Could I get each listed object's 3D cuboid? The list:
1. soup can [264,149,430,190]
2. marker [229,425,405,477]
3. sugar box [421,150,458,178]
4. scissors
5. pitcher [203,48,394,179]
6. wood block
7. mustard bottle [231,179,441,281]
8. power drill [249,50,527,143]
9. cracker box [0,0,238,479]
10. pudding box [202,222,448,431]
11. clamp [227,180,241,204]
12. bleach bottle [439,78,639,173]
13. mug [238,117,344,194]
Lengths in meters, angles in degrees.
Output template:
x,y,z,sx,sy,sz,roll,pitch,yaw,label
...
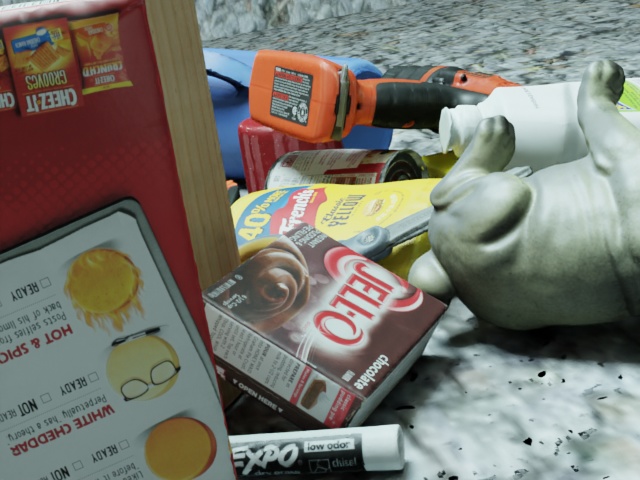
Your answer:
x,y,z,sx,sy,sz,roll,pitch,yaw,label
0.019,-0.031,0.763,0.102,0.068,0.068,2,20,35,soup can
-0.024,0.092,0.459,0.121,0.020,0.020,-6,17,13,marker
0.144,-0.033,0.742,0.093,0.048,0.176,-15,16,-19,sugar box
0.016,-0.002,0.613,0.201,0.016,0.096,-35,38,-5,scissors
-0.062,-0.120,0.990,0.243,0.145,0.149,7,23,36,pitcher
-0.102,-0.012,0.521,0.091,0.206,0.090,-1,18,26,wood block
-0.005,0.000,0.682,0.192,0.058,0.096,0,39,33,mustard bottle
0.046,-0.105,0.782,0.187,0.057,0.185,-3,14,-31,power drill
-0.123,0.032,0.371,0.164,0.214,0.072,-12,15,-9,cracker box
0.000,0.042,0.517,0.090,0.039,0.113,30,31,14,pudding box
-0.136,0.004,0.787,0.165,0.036,0.209,2,23,31,clamp
0.197,-0.069,0.656,0.250,0.068,0.102,0,23,-7,bleach bottle
-0.025,-0.063,0.870,0.093,0.081,0.117,-15,17,-18,mug
